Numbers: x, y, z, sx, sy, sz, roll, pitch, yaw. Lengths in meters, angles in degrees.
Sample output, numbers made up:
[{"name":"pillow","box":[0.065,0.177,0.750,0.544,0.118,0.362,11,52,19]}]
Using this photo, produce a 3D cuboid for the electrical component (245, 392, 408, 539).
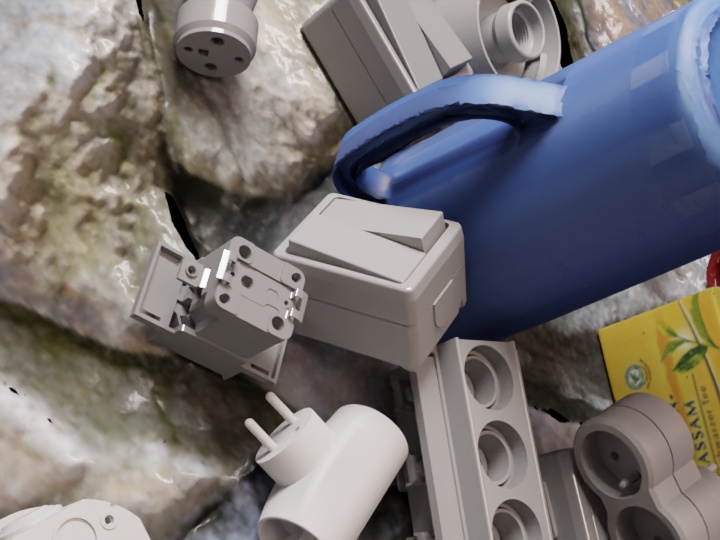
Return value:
[{"name":"electrical component","box":[-0.024,0.094,0.523,0.079,0.044,0.077,49,48,-12]}]

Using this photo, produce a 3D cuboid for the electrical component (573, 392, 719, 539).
[{"name":"electrical component","box":[0.177,0.130,0.586,0.074,0.052,0.138,-23,86,-36]}]

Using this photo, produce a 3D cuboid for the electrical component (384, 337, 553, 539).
[{"name":"electrical component","box":[0.056,0.104,0.573,0.079,0.063,0.121,6,67,-38]}]

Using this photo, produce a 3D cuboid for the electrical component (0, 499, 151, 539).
[{"name":"electrical component","box":[-0.118,0.131,0.424,0.080,0.051,0.080,17,60,-33]}]

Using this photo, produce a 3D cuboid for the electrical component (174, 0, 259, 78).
[{"name":"electrical component","box":[-0.077,-0.139,0.585,0.045,0.045,0.055,20,59,-32]}]

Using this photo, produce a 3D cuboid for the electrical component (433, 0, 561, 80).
[{"name":"electrical component","box":[0.089,-0.157,0.735,0.099,0.064,0.099,7,80,-43]}]

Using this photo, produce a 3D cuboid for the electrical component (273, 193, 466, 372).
[{"name":"electrical component","box":[0.000,0.000,0.556,0.061,0.096,0.061,-50,145,-41]}]

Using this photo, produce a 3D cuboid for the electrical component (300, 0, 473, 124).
[{"name":"electrical component","box":[0.022,-0.128,0.651,0.062,0.061,0.096,-32,93,-43]}]

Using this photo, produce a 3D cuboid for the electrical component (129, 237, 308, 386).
[{"name":"electrical component","box":[-0.062,0.018,0.513,0.081,0.064,0.042,30,55,-27]}]

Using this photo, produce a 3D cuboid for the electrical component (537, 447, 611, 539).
[{"name":"electrical component","box":[0.131,0.135,0.623,0.096,0.061,0.061,2,69,-39]}]
